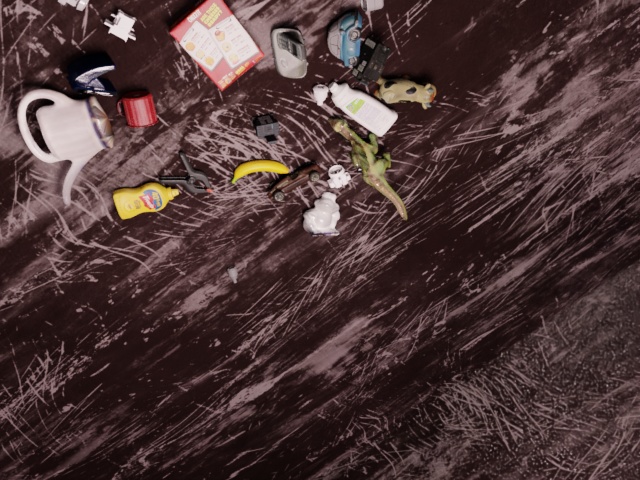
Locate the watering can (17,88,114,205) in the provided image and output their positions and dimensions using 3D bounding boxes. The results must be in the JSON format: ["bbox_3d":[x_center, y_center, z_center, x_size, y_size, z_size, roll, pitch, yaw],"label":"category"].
[{"bbox_3d":[-0.690,-0.268,1.447,0.225,0.106,0.339,-17,128,-10],"label":"watering can"}]

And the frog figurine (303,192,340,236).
[{"bbox_3d":[0.006,-0.094,1.867,0.137,0.122,0.160,-1,89,-10],"label":"frog figurine"}]

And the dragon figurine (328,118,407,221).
[{"bbox_3d":[0.155,-0.235,1.684,0.121,0.413,0.244,-36,169,25],"label":"dragon figurine"}]
